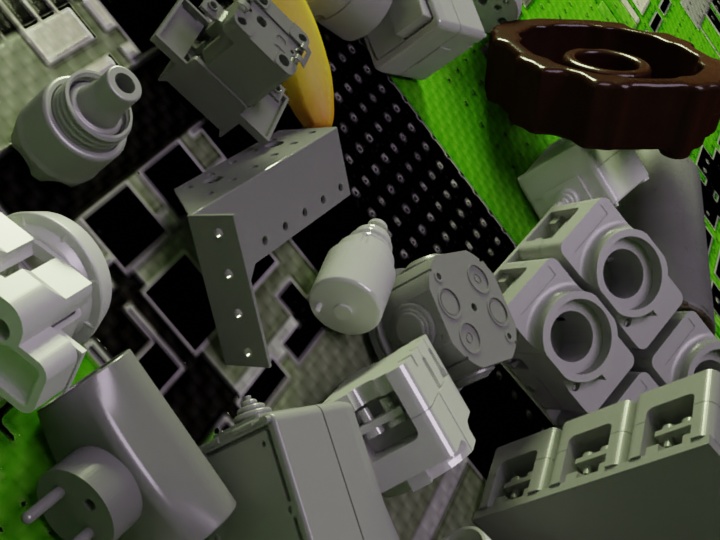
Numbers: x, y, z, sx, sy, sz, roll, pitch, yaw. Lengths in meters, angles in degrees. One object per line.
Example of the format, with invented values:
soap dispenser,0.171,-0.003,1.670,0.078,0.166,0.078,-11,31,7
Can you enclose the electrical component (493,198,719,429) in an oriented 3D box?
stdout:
electrical component,0.167,0.057,0.686,0.105,0.060,0.186,-47,106,-20

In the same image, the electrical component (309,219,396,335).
electrical component,0.000,0.000,0.586,0.040,0.040,0.078,45,39,-20

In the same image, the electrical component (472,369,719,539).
electrical component,0.152,0.122,0.589,0.089,0.150,0.061,46,40,-17

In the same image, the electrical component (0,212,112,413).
electrical component,-0.132,0.011,0.408,0.078,0.058,0.057,36,33,8

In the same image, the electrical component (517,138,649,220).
electrical component,0.163,-0.070,0.804,0.061,0.062,0.096,59,37,-1

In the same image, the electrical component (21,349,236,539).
electrical component,-0.097,0.082,0.416,0.077,0.043,0.079,56,37,-5

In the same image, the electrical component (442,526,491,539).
electrical component,0.073,0.174,0.552,0.081,0.043,0.043,46,39,-18

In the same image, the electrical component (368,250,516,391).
electrical component,0.046,0.030,0.610,0.080,0.051,0.080,28,48,-35

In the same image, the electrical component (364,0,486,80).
electrical component,0.031,-0.186,0.728,0.061,0.062,0.096,-1,67,-49

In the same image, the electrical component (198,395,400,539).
electrical component,-0.029,0.099,0.468,0.061,0.062,0.096,-2,68,-50

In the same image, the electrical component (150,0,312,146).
electrical component,-0.064,-0.111,0.566,0.081,0.064,0.042,43,41,-23

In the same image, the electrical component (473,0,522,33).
electrical component,0.107,-0.221,0.854,0.045,0.045,0.055,38,43,-27

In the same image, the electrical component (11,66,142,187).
electrical component,-0.121,-0.066,0.472,0.043,0.062,0.043,28,47,-35

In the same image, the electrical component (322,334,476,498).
electrical component,0.021,0.073,0.529,0.055,0.050,0.089,60,11,0

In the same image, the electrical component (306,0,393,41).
electrical component,-0.011,-0.178,0.681,0.047,0.055,0.055,32,45,-38
